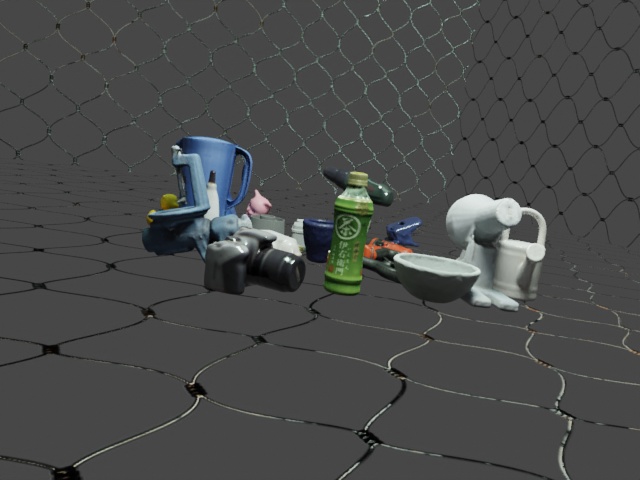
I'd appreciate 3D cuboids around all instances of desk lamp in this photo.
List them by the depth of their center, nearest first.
[{"bbox_3d":[0.335,0.015,1.158,0.118,0.213,0.203,7,9,-11],"label":"desk lamp"}]

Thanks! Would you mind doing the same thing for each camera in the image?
[{"bbox_3d":[-0.103,0.037,0.973,0.136,0.101,0.144,13,10,26],"label":"camera"}]

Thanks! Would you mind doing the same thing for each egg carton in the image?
[{"bbox_3d":[-0.114,0.020,1.173,0.107,0.069,0.149,1,11,-38],"label":"egg carton"}]

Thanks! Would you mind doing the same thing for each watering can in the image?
[{"bbox_3d":[0.436,0.028,1.233,0.101,0.194,0.172,5,9,-21],"label":"watering can"}]

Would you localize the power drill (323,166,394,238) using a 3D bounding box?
[{"bbox_3d":[0.099,-0.101,1.693,0.228,0.208,0.076,12,10,24],"label":"power drill"}]

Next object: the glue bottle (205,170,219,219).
[{"bbox_3d":[-0.250,-0.071,1.287,0.037,0.173,0.078,3,10,-30],"label":"glue bottle"}]

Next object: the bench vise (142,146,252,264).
[{"bbox_3d":[-0.238,-0.069,1.135,0.208,0.220,0.121,6,9,-15],"label":"bench vise"}]

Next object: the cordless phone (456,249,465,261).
[{"bbox_3d":[0.359,0.007,1.327,0.094,0.185,0.148,9,9,6],"label":"cordless phone"}]

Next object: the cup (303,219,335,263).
[{"bbox_3d":[0.012,0.005,1.309,0.118,0.095,0.091,5,10,-22],"label":"cup"}]

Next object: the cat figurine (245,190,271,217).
[{"bbox_3d":[-0.180,-0.084,1.620,0.067,0.118,0.127,5,10,-21],"label":"cat figurine"}]

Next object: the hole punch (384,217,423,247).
[{"bbox_3d":[0.257,-0.030,1.774,0.101,0.091,0.108,7,9,-11],"label":"hole punch"}]

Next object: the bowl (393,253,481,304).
[{"bbox_3d":[0.219,0.078,1.100,0.167,0.075,0.167,8,9,-1],"label":"bowl"}]

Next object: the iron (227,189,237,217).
[{"bbox_3d":[-0.277,-0.104,1.580,0.118,0.141,0.258,8,9,0],"label":"iron"}]

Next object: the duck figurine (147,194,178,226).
[{"bbox_3d":[-0.393,-0.075,1.468,0.077,0.086,0.105,14,11,34],"label":"duck figurine"}]
